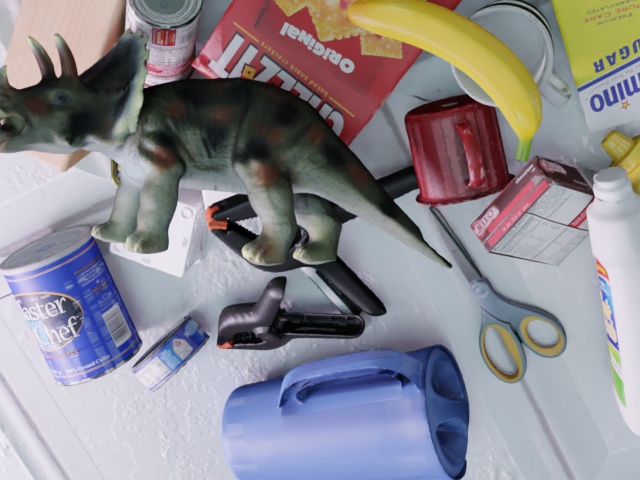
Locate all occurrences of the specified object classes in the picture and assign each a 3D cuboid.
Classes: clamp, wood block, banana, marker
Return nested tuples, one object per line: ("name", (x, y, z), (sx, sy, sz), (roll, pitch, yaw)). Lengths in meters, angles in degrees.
("clamp", (-0.007, 0.001, 1.025), (0.209, 0.036, 0.165), (1, 117, -13))
("wood block", (-0.237, -0.184, 1.019), (0.091, 0.090, 0.206), (27, 118, 2))
("clamp", (-0.039, 0.086, 1.089), (0.120, 0.039, 0.172), (30, 149, -24))
("banana", (0.114, -0.146, 0.872), (0.198, 0.037, 0.070), (40, 117, -2))
("marker", (0.007, 0.045, 1.089), (0.020, 0.020, 0.121), (-38, 99, 27))

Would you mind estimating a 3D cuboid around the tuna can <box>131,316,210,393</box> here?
("tuna can", (-0.159, 0.120, 1.133), (0.086, 0.086, 0.034), (-40, 96, 27))

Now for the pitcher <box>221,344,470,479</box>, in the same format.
("pitcher", (0.020, 0.181, 1.083), (0.243, 0.144, 0.149), (-11, 93, 24))

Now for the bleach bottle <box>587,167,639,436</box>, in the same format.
("bleach bottle", (0.278, 0.048, 0.947), (0.068, 0.102, 0.251), (-14, 116, 10))

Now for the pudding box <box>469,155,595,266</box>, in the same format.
("pudding box", (0.202, -0.023, 0.954), (0.090, 0.113, 0.039), (-49, 49, 28))

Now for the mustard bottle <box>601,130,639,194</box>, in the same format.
("mustard bottle", (0.325, -0.030, 0.940), (0.191, 0.058, 0.096), (39, 127, -3))

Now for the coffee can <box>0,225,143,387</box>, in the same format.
("coffee can", (-0.262, 0.069, 1.131), (0.103, 0.102, 0.140), (-14, 109, 21))

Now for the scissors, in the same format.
("scissors", (0.179, 0.049, 1.043), (0.096, 0.016, 0.202), (-12, 109, 19))

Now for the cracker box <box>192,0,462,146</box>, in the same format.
("cracker box", (0.010, -0.194, 0.953), (0.164, 0.072, 0.214), (38, 118, -2))

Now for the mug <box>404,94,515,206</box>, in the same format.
("mug", (0.124, -0.081, 0.948), (0.093, 0.117, 0.081), (-14, 104, 1))

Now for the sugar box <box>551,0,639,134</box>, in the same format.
("sugar box", (0.250, -0.186, 0.901), (0.093, 0.048, 0.176), (-15, 107, 21))

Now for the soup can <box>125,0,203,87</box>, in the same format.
("soup can", (-0.143, -0.192, 0.973), (0.068, 0.068, 0.102), (29, 153, 2))

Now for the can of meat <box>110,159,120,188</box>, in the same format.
("can of meat", (-0.157, -0.097, 1.028), (0.057, 0.102, 0.084), (24, 119, -27))
